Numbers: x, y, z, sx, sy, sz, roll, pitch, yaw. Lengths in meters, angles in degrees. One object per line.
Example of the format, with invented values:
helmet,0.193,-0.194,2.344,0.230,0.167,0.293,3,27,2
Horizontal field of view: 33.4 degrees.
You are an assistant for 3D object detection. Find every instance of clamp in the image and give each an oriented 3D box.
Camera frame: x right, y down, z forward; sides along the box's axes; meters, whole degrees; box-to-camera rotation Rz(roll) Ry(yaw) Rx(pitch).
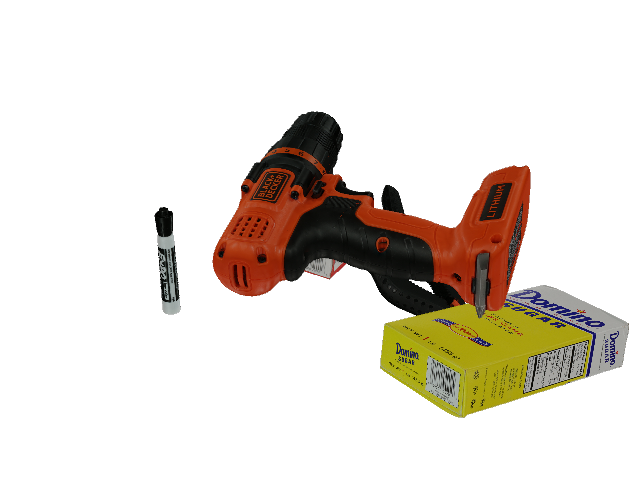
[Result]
clamp,0.073,0.022,1.173,0.164,0.036,0.210,-16,50,-33

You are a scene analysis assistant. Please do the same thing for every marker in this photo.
marker,-0.158,0.021,1.105,0.020,0.121,0.020,0,29,0

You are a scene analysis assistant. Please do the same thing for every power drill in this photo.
power drill,0.040,-0.022,0.708,0.188,0.057,0.184,7,41,17

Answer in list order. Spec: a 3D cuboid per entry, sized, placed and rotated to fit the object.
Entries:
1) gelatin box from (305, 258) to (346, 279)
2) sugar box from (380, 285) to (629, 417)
gelatin box,-0.013,-0.005,0.932,0.089,0.030,0.073,18,30,22
sugar box,0.143,0.080,0.821,0.175,0.048,0.093,-13,26,-34
